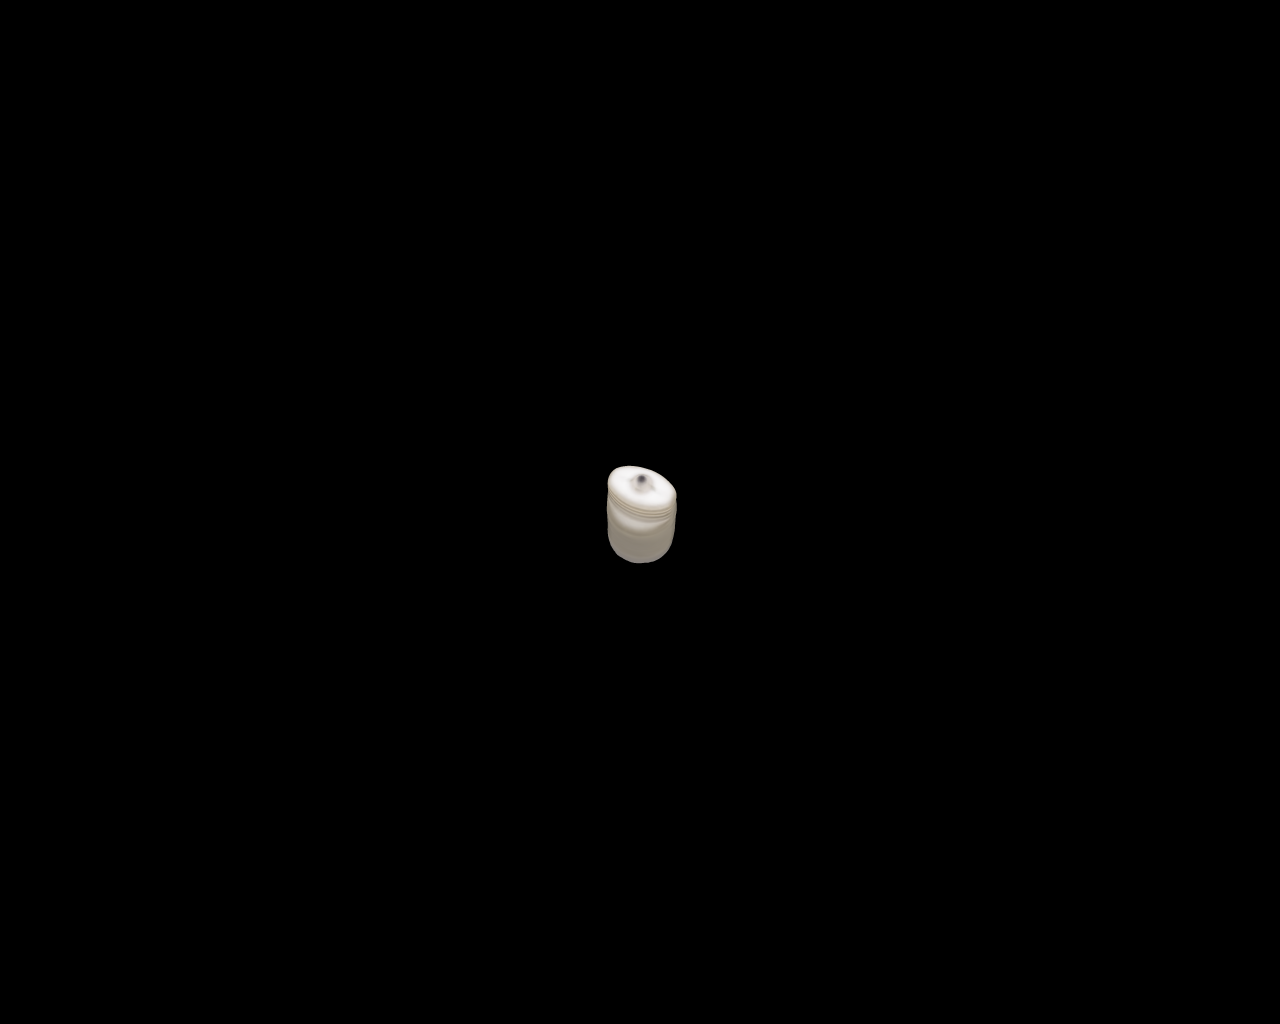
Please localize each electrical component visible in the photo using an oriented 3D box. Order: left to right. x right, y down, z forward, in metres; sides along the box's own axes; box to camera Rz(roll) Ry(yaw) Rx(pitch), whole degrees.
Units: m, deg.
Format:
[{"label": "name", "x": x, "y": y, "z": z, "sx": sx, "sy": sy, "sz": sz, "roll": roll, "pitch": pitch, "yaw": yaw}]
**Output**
[{"label": "electrical component", "x": 0.001, "y": -0.003, "z": 0.650, "sx": 0.043, "sy": 0.043, "sz": 0.080, "roll": 0, "pitch": -25, "yaw": 0}]
